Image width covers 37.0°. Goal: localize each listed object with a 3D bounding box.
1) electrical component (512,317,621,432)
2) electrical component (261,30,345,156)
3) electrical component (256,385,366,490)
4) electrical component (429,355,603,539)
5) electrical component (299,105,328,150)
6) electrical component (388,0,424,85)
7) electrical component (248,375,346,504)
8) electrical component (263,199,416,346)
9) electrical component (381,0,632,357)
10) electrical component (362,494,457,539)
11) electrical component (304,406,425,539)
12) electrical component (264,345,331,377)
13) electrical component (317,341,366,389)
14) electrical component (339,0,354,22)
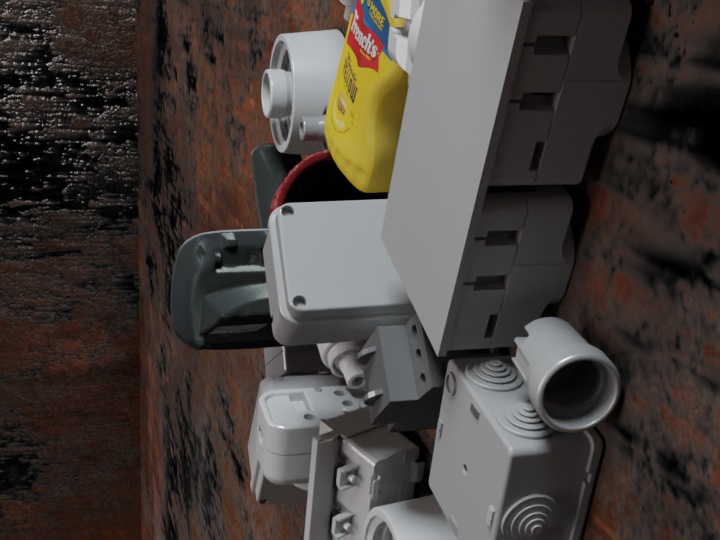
[{"bbox_3d":[0.093,0.047,0.498,0.046,0.040,0.040,-116,28,-65],"label":"electrical component"},{"bbox_3d":[-0.050,-0.148,0.905,0.108,0.060,0.108,178,90,-73],"label":"electrical component"},{"bbox_3d":[-0.028,0.127,0.810,0.053,0.095,0.059,-123,35,-60],"label":"electrical component"},{"bbox_3d":[0.074,0.100,0.548,0.099,0.048,0.099,-122,34,-58],"label":"electrical component"},{"bbox_3d":[-0.013,-0.103,0.787,0.043,0.062,0.043,178,90,-74],"label":"electrical component"},{"bbox_3d":[0.049,-0.130,0.589,0.057,0.058,0.078,-121,32,-63],"label":"electrical component"},{"bbox_3d":[-0.051,0.146,0.919,0.113,0.078,0.057,105,159,-44],"label":"electrical component"},{"bbox_3d":[0.000,0.000,0.671,0.057,0.113,0.078,118,146,-64],"label":"electrical component"},{"bbox_3d":[0.067,-0.064,0.531,0.105,0.060,0.186,-113,27,-50],"label":"electrical component"},{"bbox_3d":[0.031,0.198,0.680,0.108,0.060,0.108,178,90,-73],"label":"electrical component"},{"bbox_3d":[0.003,0.166,0.762,0.063,0.079,0.121,31,125,44],"label":"electrical component"},{"bbox_3d":[-0.057,0.061,0.981,0.083,0.047,0.075,137,129,-68],"label":"electrical component"},{"bbox_3d":[-0.009,0.063,0.829,0.062,0.043,0.043,-111,25,-43],"label":"electrical component"},{"bbox_3d":[-0.001,-0.208,0.785,0.061,0.035,0.035,106,156,-52],"label":"electrical component"}]
